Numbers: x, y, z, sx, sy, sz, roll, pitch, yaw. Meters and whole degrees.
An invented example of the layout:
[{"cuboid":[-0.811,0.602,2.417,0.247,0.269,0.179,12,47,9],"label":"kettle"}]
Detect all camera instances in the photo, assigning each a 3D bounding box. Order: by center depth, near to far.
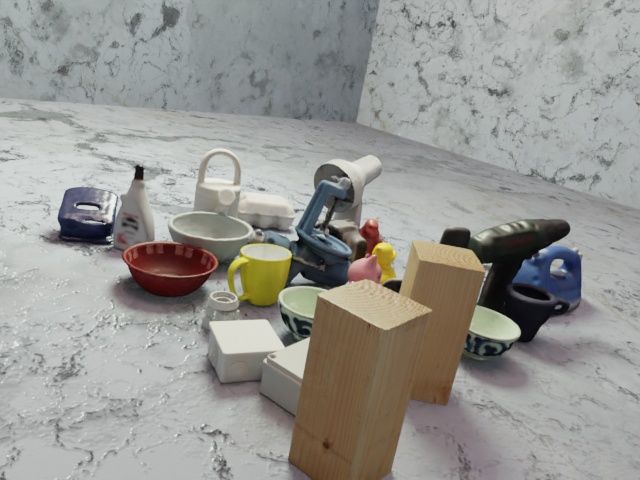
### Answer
[{"cuboid":[0.011,0.004,1.224,0.137,0.101,0.142,-9,26,-45],"label":"camera"}]

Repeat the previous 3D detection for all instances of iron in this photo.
[{"cuboid":[0.507,0.071,1.238,0.259,0.141,0.118,-4,23,-37],"label":"iron"}]

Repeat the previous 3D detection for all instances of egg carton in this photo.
[{"cuboid":[-0.138,-0.071,1.413,0.150,0.069,0.107,5,19,-17],"label":"egg carton"}]

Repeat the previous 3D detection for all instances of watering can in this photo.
[{"cuboid":[-0.221,-0.103,1.264,0.101,0.194,0.172,-7,25,-42],"label":"watering can"}]

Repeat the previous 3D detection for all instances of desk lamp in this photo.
[{"cuboid":[0.075,-0.096,1.377,0.117,0.213,0.204,22,22,32],"label":"desk lamp"}]

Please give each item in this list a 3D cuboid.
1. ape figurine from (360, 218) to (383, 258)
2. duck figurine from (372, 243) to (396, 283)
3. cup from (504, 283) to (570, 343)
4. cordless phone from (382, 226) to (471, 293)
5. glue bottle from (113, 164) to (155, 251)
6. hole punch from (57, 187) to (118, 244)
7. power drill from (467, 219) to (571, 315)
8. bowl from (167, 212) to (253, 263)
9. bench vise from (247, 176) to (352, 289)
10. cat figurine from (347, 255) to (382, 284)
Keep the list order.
[{"cuboid":[0.111,-0.005,1.320,0.078,0.092,0.076,4,20,-18],"label":"ape figurine"},{"cuboid":[0.122,0.048,1.179,0.077,0.086,0.105,25,23,36],"label":"duck figurine"},{"cuboid":[0.387,0.139,1.046,0.118,0.095,0.091,10,18,-2],"label":"cup"},{"cuboid":[0.194,0.055,1.043,0.148,0.185,0.094,5,19,-17],"label":"cordless phone"},{"cuboid":[-0.353,-0.061,1.098,0.078,0.173,0.037,13,19,7],"label":"glue bottle"},{"cuboid":[-0.457,-0.050,1.138,0.109,0.091,0.101,5,19,-16],"label":"hole punch"},{"cuboid":[0.368,0.056,1.099,0.230,0.208,0.075,0,21,-29],"label":"power drill"},{"cuboid":[-0.220,0.003,1.140,0.167,0.075,0.167,10,18,-3],"label":"bowl"},{"cuboid":[-0.020,-0.013,1.069,0.208,0.220,0.121,-4,23,-36],"label":"bench vise"},{"cuboid":[0.070,0.080,1.006,0.067,0.118,0.128,17,20,19],"label":"cat figurine"}]
